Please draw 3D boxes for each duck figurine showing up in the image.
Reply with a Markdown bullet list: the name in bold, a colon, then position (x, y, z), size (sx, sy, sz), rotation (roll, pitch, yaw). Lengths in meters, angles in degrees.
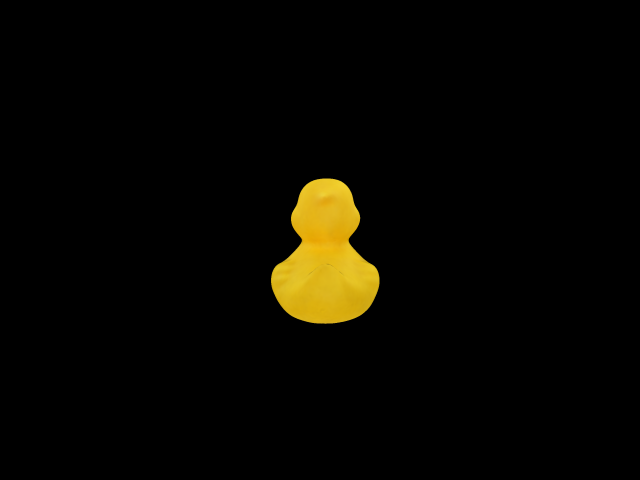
- **duck figurine**: position (0.004, 0.001, 0.400), size (0.077, 0.086, 0.104), rotation (0, 21, 0)
